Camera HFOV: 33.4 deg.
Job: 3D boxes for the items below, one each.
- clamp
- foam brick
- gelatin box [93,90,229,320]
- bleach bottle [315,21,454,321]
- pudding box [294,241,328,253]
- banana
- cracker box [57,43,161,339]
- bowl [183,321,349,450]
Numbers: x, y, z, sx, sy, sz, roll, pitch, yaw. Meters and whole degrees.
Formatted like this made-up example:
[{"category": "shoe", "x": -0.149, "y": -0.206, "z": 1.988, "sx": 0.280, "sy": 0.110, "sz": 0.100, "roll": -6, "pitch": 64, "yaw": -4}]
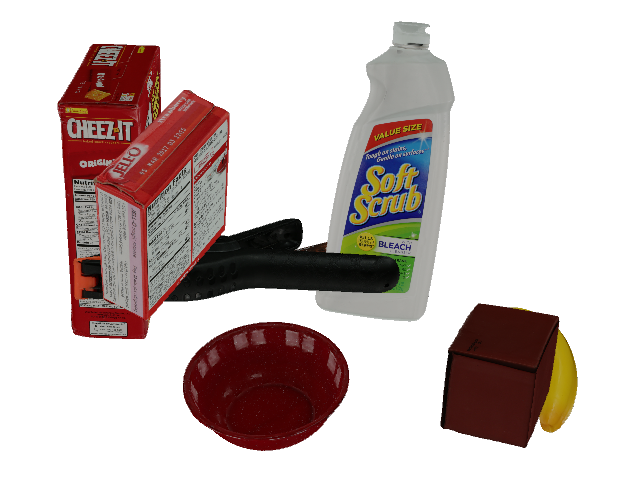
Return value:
[{"category": "clamp", "x": -0.062, "y": 0.018, "z": 0.735, "sx": 0.209, "sy": 0.036, "sz": 0.165, "roll": -7, "pitch": 13, "yaw": -32}, {"category": "foam brick", "x": 0.107, "y": 0.077, "z": 0.635, "sx": 0.053, "sy": 0.051, "sz": 0.078, "roll": 10, "pitch": 22, "yaw": 20}, {"category": "gelatin box", "x": -0.075, "y": -0.016, "z": 0.514, "sx": 0.030, "sy": 0.089, "sz": 0.073, "roll": 25, "pitch": 51, "yaw": 14}, {"category": "bleach bottle", "x": 0.057, "y": -0.060, "z": 0.917, "sx": 0.102, "sy": 0.251, "sz": 0.068, "roll": 7, "pitch": 16, "yaw": 8}, {"category": "pudding box", "x": 0.031, "y": 0.032, "z": 1.480, "sx": 0.113, "sy": 0.039, "sz": 0.090, "roll": -16, "pitch": 27, "yaw": -24}, {"category": "banana", "x": 0.235, "y": 0.128, "z": 1.136, "sx": 0.069, "sy": 0.037, "sz": 0.198, "roll": -25, "pitch": 34, "yaw": 3}, {"category": "cracker box", "x": -0.179, "y": -0.046, "z": 0.932, "sx": 0.072, "sy": 0.214, "sz": 0.164, "roll": 1, "pitch": 27, "yaw": -3}, {"category": "bowl", "x": -0.051, "y": 0.152, "z": 1.043, "sx": 0.162, "sy": 0.055, "sz": 0.162, "roll": -3, "pitch": 37, "yaw": 2}]
